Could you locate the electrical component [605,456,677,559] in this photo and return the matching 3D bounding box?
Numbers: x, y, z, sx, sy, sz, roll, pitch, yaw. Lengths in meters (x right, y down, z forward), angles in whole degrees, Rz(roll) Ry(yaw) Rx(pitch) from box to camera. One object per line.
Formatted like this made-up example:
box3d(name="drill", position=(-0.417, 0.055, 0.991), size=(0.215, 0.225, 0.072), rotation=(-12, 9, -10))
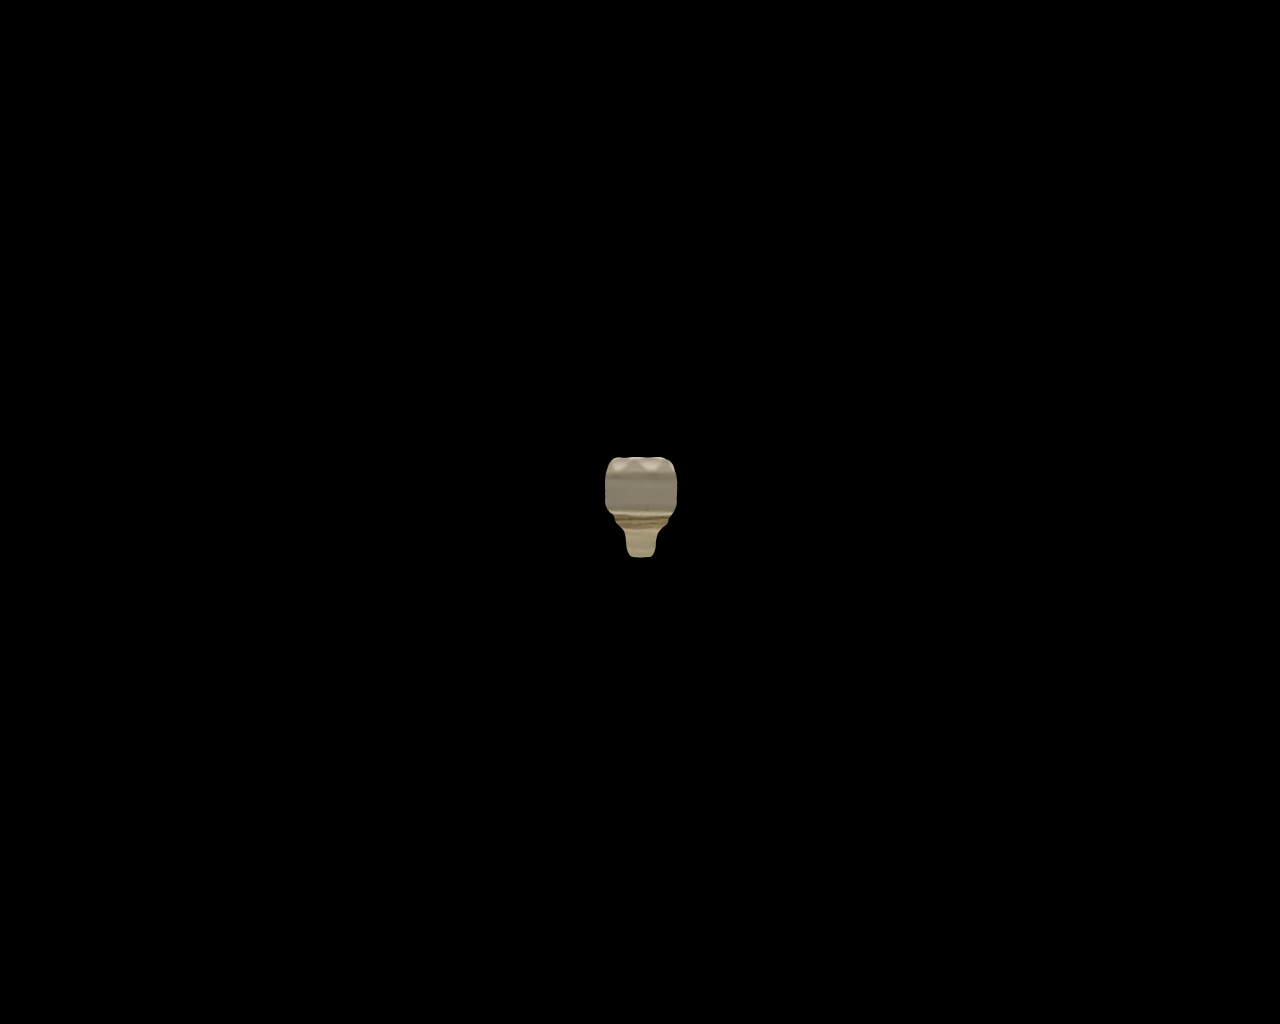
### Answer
box3d(name="electrical component", position=(0.001, -0.003, 0.650), size=(0.043, 0.062, 0.043), rotation=(0, 0, 0))
